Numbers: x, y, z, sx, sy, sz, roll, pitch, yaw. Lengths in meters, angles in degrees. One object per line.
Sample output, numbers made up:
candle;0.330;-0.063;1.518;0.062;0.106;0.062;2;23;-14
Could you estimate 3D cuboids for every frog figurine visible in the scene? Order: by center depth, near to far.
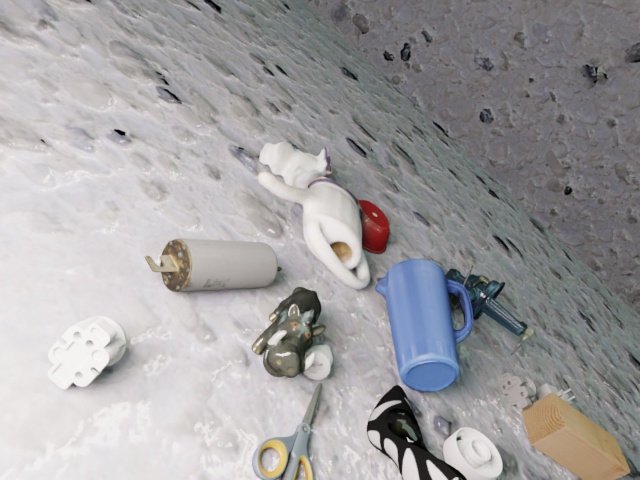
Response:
frog figurine;-0.057;-0.160;1.168;0.159;0.119;0.141;1;47;-2

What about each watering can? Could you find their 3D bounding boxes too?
watering can;0.003;-0.052;1.030;0.342;0.103;0.230;50;24;-28
